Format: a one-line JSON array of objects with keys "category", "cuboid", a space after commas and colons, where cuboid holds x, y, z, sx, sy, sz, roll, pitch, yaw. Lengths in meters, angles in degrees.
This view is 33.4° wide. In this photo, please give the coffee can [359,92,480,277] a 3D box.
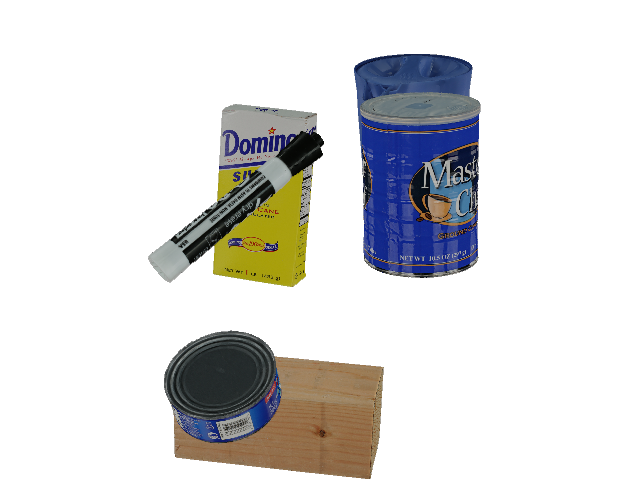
[{"category": "coffee can", "cuboid": [0.087, -0.051, 0.932, 0.103, 0.140, 0.103, -2, 19, 1]}]

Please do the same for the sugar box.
[{"category": "sugar box", "cuboid": [-0.058, -0.047, 1.095, 0.093, 0.176, 0.048, 8, 16, 16]}]

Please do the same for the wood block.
[{"category": "wood block", "cuboid": [-0.043, 0.180, 1.120, 0.206, 0.091, 0.090, 5, 20, 8]}]

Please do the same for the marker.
[{"category": "marker", "cuboid": [-0.045, -0.021, 0.600, 0.121, 0.020, 0.020, -41, 13, -16]}]

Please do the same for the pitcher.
[{"category": "pitcher", "cuboid": [0.115, -0.094, 1.251, 0.149, 0.243, 0.145, -5, 24, -5]}]

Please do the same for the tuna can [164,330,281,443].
[{"category": "tuna can", "cuboid": [-0.073, 0.111, 0.808, 0.086, 0.034, 0.086, -6, 41, 5]}]
